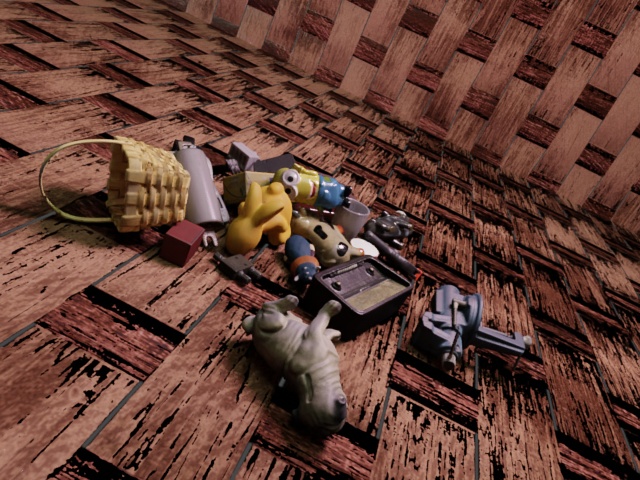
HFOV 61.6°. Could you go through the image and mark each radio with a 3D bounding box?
[{"bbox_3d":[0.078,0.106,1.077,0.131,0.073,0.229,38,27,24],"label":"radio"}]

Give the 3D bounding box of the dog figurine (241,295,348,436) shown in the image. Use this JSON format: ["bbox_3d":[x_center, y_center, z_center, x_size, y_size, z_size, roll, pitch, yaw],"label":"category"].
[{"bbox_3d":[-0.042,0.191,0.799,0.172,0.121,0.191,-5,43,12],"label":"dog figurine"}]

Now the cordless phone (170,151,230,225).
[{"bbox_3d":[-0.282,-0.100,1.155,0.146,0.088,0.184,-3,52,-45],"label":"cordless phone"}]

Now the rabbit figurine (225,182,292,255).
[{"bbox_3d":[-0.126,-0.036,1.106,0.122,0.162,0.173,38,46,5],"label":"rabbit figurine"}]

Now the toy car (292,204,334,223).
[{"bbox_3d":[0.018,-0.063,1.371,0.202,0.053,0.089,8,20,-25],"label":"toy car"}]

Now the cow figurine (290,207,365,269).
[{"bbox_3d":[-0.002,-0.004,1.211,0.127,0.085,0.195,10,30,-42],"label":"cow figurine"}]

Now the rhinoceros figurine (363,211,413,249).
[{"bbox_3d":[0.188,-0.030,1.450,0.112,0.073,0.190,29,25,33],"label":"rhinoceros figurine"}]

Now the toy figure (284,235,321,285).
[{"bbox_3d":[-0.034,0.045,1.106,0.057,0.064,0.155,34,18,-33],"label":"toy figure"}]

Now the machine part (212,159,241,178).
[{"bbox_3d":[-0.253,-0.165,1.277,0.139,0.039,0.084,-4,2,33],"label":"machine part"}]

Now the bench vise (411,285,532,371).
[{"bbox_3d":[0.312,0.187,1.082,0.241,0.128,0.224,18,24,0],"label":"bench vise"}]

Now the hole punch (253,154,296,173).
[{"bbox_3d":[-0.117,-0.163,1.426,0.116,0.092,0.142,-10,35,-4],"label":"hole punch"}]

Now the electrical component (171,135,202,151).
[{"bbox_3d":[-0.339,-0.220,1.356,0.075,0.047,0.119,14,27,-24],"label":"electrical component"}]

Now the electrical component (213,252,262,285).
[{"bbox_3d":[-0.159,0.050,1.031,0.094,0.021,0.063,34,26,20],"label":"electrical component"}]

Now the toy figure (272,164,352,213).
[{"bbox_3d":[-0.021,-0.112,1.219,0.180,0.089,0.082,9,73,-19],"label":"toy figure"}]

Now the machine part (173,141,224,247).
[{"bbox_3d":[-0.250,-0.095,1.082,0.079,0.079,0.243,-1,66,-43],"label":"machine part"}]

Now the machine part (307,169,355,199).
[{"bbox_3d":[0.012,-0.128,1.488,0.179,0.056,0.179,21,26,-11],"label":"machine part"}]

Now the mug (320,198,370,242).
[{"bbox_3d":[0.052,-0.041,1.298,0.109,0.107,0.081,17,25,-8],"label":"mug"}]

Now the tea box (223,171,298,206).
[{"bbox_3d":[-0.133,-0.117,1.272,0.169,0.068,0.098,-2,-3,-45],"label":"tea box"}]
